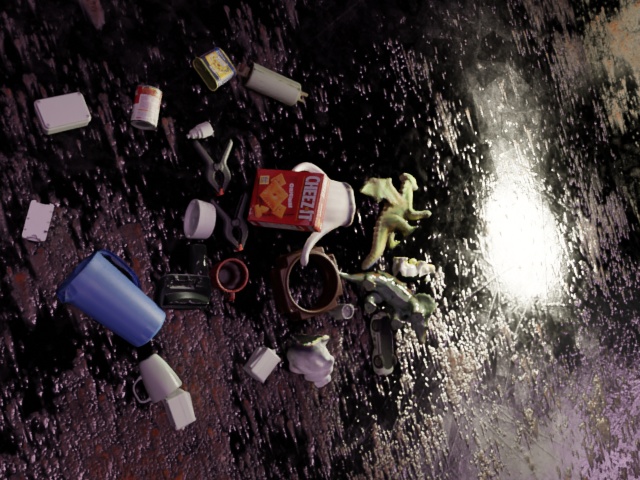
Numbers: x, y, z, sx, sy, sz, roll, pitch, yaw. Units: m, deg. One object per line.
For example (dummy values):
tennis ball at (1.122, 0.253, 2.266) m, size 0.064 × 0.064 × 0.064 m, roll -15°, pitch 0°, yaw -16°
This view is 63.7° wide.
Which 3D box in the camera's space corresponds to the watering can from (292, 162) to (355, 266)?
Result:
watering can at (0.005, -0.080, 1.587) m, size 0.224 × 0.102 × 0.354 m, roll 5°, pitch 64°, yaw -28°

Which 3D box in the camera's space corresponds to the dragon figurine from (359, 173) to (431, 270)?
dragon figurine at (0.221, -0.098, 1.758) m, size 0.416 × 0.120 × 0.243 m, roll -35°, pitch 84°, yaw -31°

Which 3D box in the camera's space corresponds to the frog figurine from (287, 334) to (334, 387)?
frog figurine at (-0.025, 0.367, 1.518) m, size 0.137 × 0.123 × 0.158 m, roll -7°, pitch 97°, yaw 1°
